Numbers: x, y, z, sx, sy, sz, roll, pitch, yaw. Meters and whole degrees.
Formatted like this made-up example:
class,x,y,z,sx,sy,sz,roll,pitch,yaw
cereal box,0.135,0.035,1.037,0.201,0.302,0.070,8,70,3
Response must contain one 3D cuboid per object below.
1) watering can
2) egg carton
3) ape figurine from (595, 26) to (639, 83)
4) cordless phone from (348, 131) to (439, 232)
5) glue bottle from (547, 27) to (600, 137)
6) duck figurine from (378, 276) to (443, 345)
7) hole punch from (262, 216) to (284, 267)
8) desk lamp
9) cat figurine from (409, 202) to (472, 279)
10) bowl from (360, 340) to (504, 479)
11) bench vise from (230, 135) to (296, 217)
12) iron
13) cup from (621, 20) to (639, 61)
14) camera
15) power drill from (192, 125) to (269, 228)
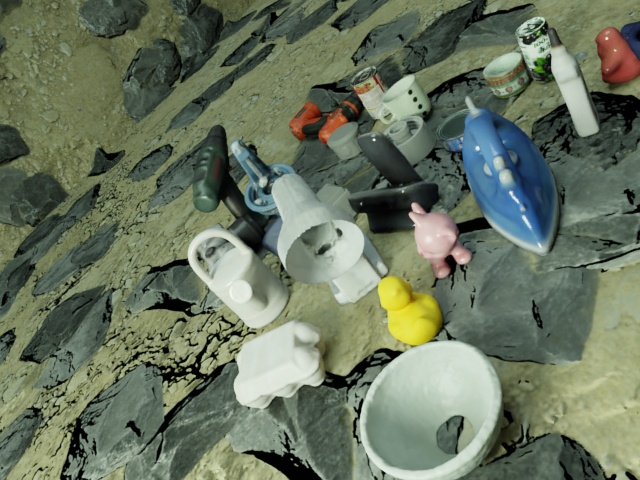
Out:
class,x,y,z,sx,sy,sz,roll,pitch,yaw
watering can,-0.143,0.059,0.991,0.172,0.195,0.101,12,58,52
egg carton,-0.060,0.187,0.860,0.150,0.070,0.107,-28,33,18
ape figurine,0.464,-0.295,0.903,0.078,0.092,0.075,-50,33,-17
cordless phone,0.098,-0.106,0.956,0.147,0.185,0.094,-8,43,41
glue bottle,0.371,-0.240,0.851,0.037,0.174,0.078,-21,36,28
duck figurine,0.115,0.088,0.785,0.077,0.086,0.104,-40,31,0
hole punch,-0.034,0.000,1.051,0.109,0.091,0.100,-49,32,-16
desk lamp,0.008,0.003,0.884,0.118,0.214,0.203,-36,31,6
cat figurine,0.164,-0.011,0.830,0.067,0.118,0.127,-33,32,10
bowl,0.133,0.199,0.635,0.167,0.075,0.167,-27,33,20
bench vise,-0.130,-0.127,1.191,0.121,0.220,0.206,-49,32,-15
iron,0.263,-0.105,0.822,0.118,0.142,0.258,-28,33,19
cup,0.499,-0.276,0.839,0.092,0.095,0.117,-42,31,-3
camera,-0.180,0.009,1.186,0.137,0.101,0.142,-43,31,-6
power drill,-0.197,-0.119,1.264,0.075,0.209,0.229,-22,35,26
